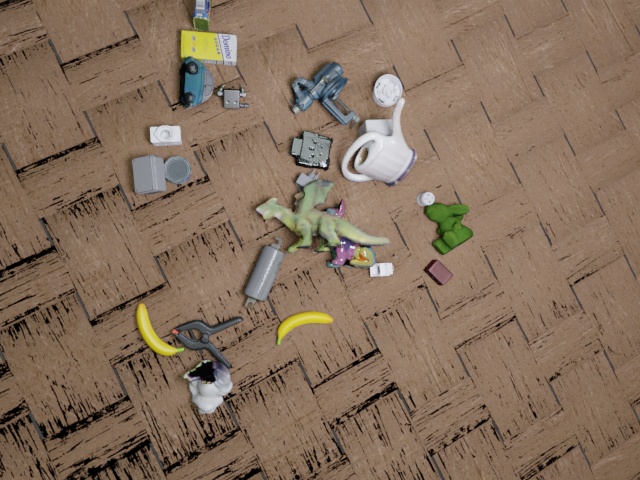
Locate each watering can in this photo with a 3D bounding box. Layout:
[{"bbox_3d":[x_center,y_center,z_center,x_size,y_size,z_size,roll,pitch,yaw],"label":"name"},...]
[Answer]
[{"bbox_3d":[0.220,-0.291,1.650,0.223,0.106,0.341,19,-46,-30],"label":"watering can"}]

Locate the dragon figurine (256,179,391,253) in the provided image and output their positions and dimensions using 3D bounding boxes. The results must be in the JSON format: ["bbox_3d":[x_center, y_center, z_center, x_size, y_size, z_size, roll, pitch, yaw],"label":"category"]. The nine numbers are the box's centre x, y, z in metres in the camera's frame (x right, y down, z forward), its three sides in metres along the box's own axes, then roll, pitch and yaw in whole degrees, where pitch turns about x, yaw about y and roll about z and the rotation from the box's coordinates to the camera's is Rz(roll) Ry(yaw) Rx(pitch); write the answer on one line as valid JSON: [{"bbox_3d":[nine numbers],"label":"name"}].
[{"bbox_3d":[0.005,-0.081,1.602,0.410,0.246,0.120,-4,-17,4],"label":"dragon figurine"}]

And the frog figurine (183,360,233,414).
[{"bbox_3d":[-0.329,0.448,1.561,0.137,0.156,0.125,-7,32,8],"label":"frog figurine"}]
